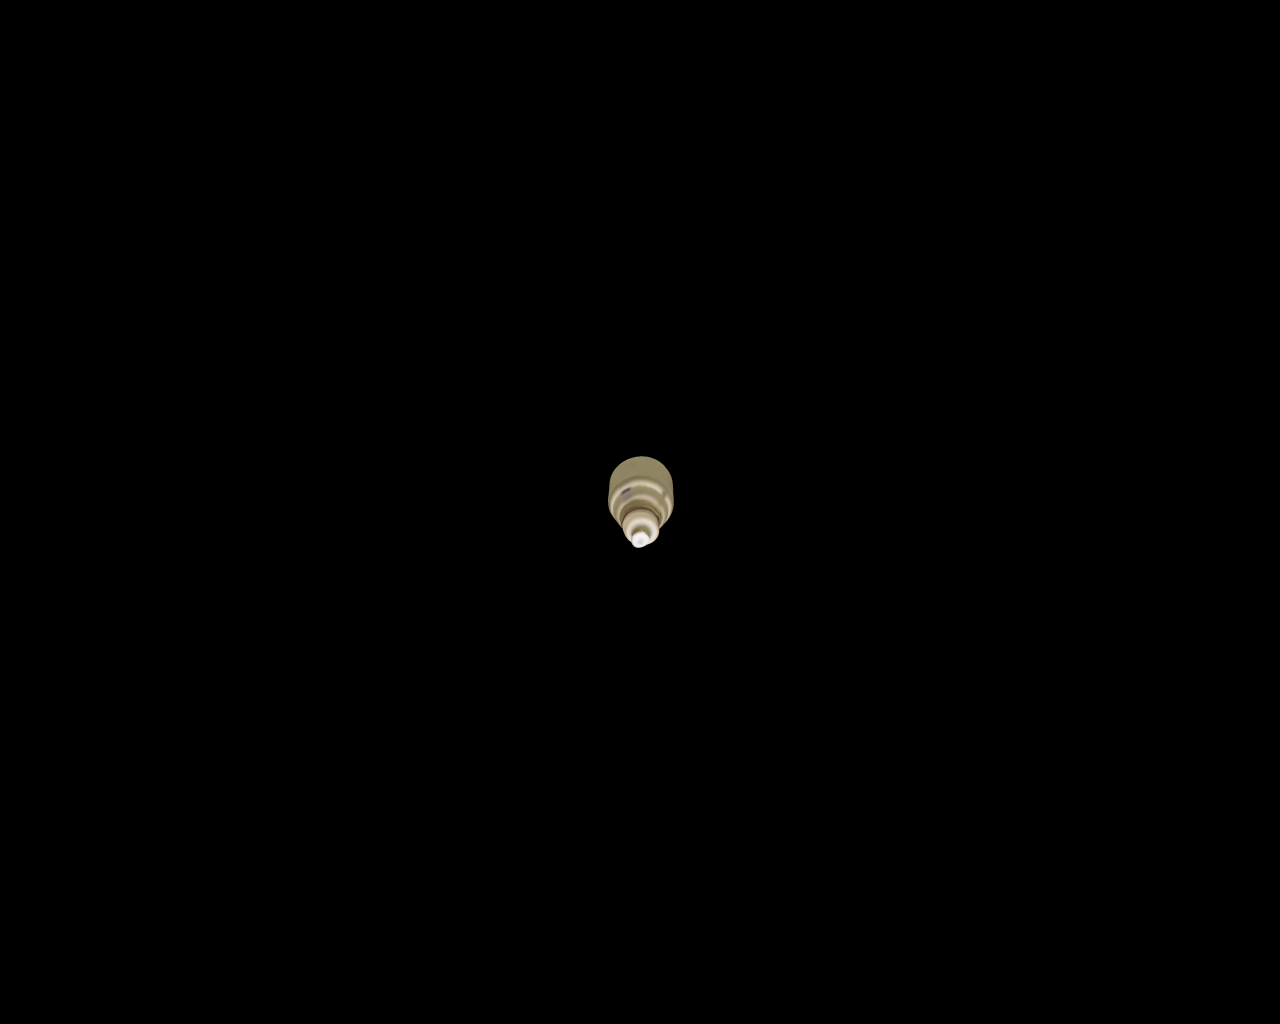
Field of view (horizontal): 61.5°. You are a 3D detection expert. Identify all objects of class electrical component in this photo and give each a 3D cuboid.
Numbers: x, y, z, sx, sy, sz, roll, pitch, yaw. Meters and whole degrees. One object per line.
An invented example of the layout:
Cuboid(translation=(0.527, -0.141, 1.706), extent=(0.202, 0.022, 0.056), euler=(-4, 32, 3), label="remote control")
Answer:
Cuboid(translation=(0.001, -0.003, 0.650), extent=(0.040, 0.040, 0.078), euler=(0, 31, 0), label="electrical component")
